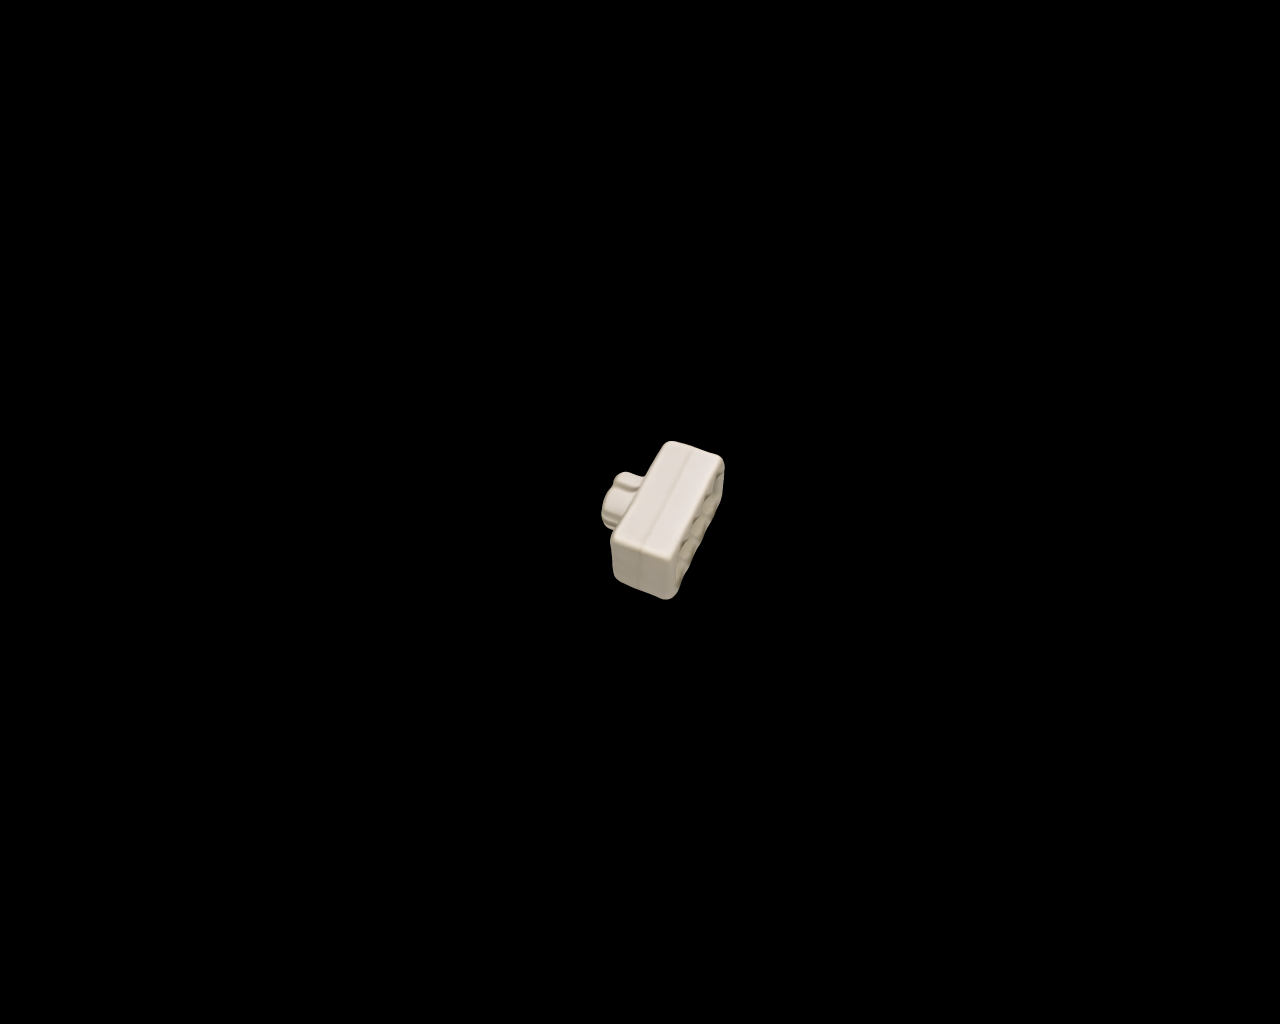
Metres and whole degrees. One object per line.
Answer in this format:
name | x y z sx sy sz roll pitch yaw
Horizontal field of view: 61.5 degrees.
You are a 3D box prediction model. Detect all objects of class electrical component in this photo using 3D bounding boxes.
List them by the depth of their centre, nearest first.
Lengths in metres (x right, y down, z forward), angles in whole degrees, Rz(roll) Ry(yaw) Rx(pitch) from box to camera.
electrical component | 0.001 -0.003 0.650 0.076 0.083 0.047 21 -32 14
